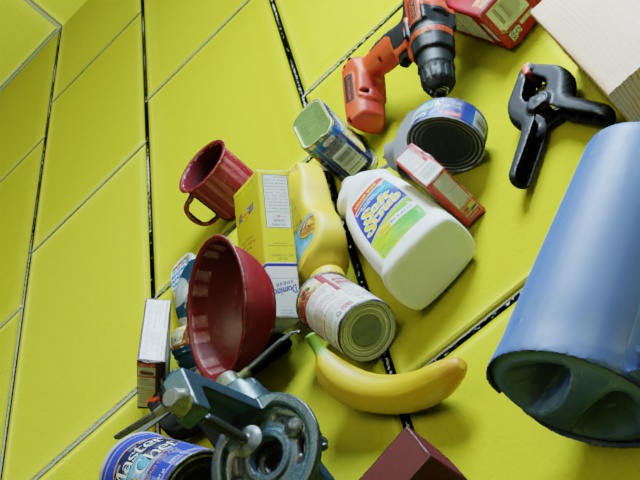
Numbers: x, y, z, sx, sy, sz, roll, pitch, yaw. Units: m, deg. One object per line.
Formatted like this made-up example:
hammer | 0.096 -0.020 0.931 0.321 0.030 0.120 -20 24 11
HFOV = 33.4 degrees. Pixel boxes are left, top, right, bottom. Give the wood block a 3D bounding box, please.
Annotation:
wood block | 0.293 -0.185 1.020 0.091 0.090 0.206 -42 31 15

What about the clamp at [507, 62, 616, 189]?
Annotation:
clamp | 0.226 -0.124 1.097 0.120 0.039 0.171 -37 28 13

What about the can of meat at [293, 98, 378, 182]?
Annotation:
can of meat | 0.017 -0.122 1.338 0.057 0.083 0.102 -44 30 12

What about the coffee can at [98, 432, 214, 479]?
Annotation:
coffee can | -0.156 0.261 1.120 0.141 0.102 0.102 -2 55 53

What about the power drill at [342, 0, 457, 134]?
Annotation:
power drill | 0.098 -0.210 1.295 0.188 0.057 0.184 -43 40 47

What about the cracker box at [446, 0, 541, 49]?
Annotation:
cracker box | 0.218 -0.330 1.311 0.164 0.072 0.214 -49 28 2

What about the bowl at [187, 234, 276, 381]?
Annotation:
bowl | -0.091 0.076 1.164 0.162 0.055 0.162 -11 78 61

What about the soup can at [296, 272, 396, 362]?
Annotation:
soup can | 0.026 0.079 1.111 0.068 0.068 0.102 -53 30 -4

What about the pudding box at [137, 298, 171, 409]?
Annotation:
pudding box | -0.209 0.143 1.348 0.113 0.039 0.090 -96 9 -50

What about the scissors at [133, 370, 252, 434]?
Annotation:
scissors | -0.148 0.187 1.205 0.201 0.016 0.096 -47 34 -3

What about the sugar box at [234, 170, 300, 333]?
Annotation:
sugar box | -0.062 0.017 1.227 0.093 0.048 0.176 139 131 -62

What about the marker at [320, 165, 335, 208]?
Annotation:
marker | 0.009 -0.054 1.338 0.020 0.020 0.121 -38 31 22

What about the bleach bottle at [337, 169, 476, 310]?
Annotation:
bleach bottle | 0.072 -0.017 1.164 0.102 0.068 0.251 -46 27 0

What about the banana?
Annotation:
banana | 0.059 0.133 1.008 0.198 0.069 0.037 4 29 43

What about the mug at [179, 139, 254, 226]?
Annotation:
mug | -0.145 -0.072 1.507 0.117 0.081 0.093 -57 29 -12

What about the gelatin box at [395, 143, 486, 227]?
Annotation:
gelatin box | 0.126 -0.059 1.125 0.030 0.073 0.089 -47 28 4

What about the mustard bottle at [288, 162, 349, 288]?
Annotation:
mustard bottle | -0.008 0.002 1.236 0.096 0.058 0.192 -63 30 33

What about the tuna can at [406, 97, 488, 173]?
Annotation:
tuna can | 0.139 -0.114 1.157 0.086 0.086 0.033 -21 39 41

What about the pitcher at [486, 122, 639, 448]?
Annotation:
pitcher | 0.235 0.026 0.824 0.149 0.145 0.242 14 60 22

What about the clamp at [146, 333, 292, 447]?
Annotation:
clamp | -0.130 0.194 1.228 0.210 0.036 0.164 -18 42 39

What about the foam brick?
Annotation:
foam brick | 0.075 0.209 0.909 0.078 0.053 0.051 -48 29 3
